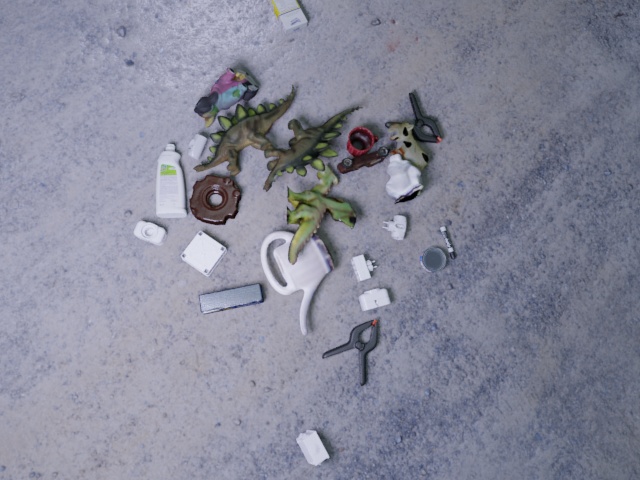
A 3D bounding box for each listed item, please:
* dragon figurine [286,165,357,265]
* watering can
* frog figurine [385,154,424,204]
[{"bbox_3d":[0.005,-0.086,1.706,0.243,0.420,0.119,1,-35,-7],"label":"dragon figurine"},{"bbox_3d":[-0.052,0.115,1.691,0.225,0.350,0.103,-26,-10,-13],"label":"watering can"},{"bbox_3d":[0.285,-0.217,1.809,0.135,0.162,0.123,-37,-23,32],"label":"frog figurine"}]
